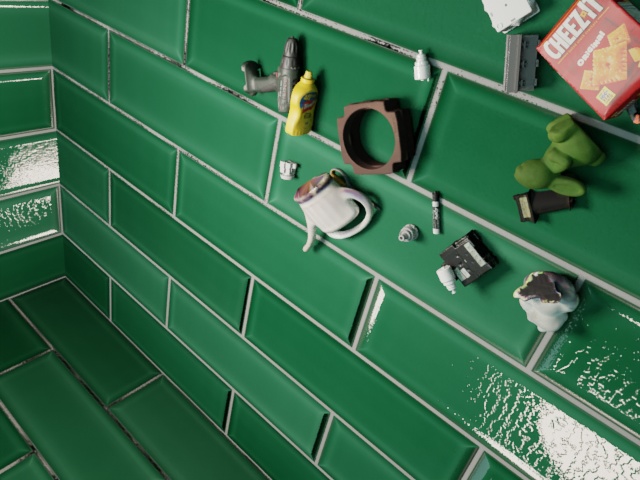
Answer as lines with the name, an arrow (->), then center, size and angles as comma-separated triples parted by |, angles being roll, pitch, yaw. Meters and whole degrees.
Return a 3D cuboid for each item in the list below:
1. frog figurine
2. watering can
frog figurine -> 0.561, 0.153, 1.255 | 0.136, 0.125, 0.157 | -16, 133, 35
watering can -> 0.005, -0.081, 1.604 | 0.343, 0.106, 0.222 | -28, 111, 41
